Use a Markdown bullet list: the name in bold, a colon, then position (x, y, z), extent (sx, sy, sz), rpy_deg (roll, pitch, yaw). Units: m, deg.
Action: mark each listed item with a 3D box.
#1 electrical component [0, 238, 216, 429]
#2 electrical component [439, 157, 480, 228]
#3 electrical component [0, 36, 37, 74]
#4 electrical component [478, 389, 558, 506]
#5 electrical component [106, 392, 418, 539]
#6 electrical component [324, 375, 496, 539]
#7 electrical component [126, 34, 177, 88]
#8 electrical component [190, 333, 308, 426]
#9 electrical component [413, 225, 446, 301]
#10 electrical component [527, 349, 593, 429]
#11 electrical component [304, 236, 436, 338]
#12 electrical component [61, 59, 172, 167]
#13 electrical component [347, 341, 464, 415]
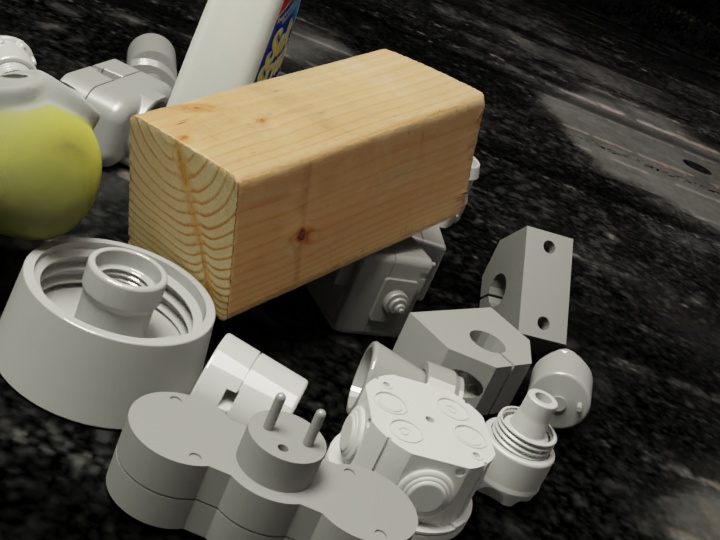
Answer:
- **electrical component**: position (-0.126, 0.024, 0.550), extent (0.108, 0.060, 0.108), rpy_deg (19, 24, -9)
- **electrical component**: position (0.070, -0.077, 0.938), extent (0.058, 0.057, 0.078), rpy_deg (30, 25, 15)
- **electrical component**: position (-0.258, -0.139, 0.792), extent (0.048, 0.048, 0.062), rpy_deg (3, 38, -38)
- **electrical component**: position (0.088, 0.095, 0.591), extent (0.043, 0.062, 0.043), rpy_deg (19, 24, -9)
- **electrical component**: position (-0.038, 0.088, 0.480), extent (0.138, 0.073, 0.052), rpy_deg (23, 24, -1)
- **electrical component**: position (0.026, 0.095, 0.549), extent (0.080, 0.051, 0.080), rpy_deg (19, 25, -9)
- **electrical component**: position (-0.180, -0.171, 0.927), extent (0.043, 0.043, 0.081), rpy_deg (15, 25, -18)
- **electrical component**: position (-0.057, 0.066, 0.533), extent (0.047, 0.055, 0.055), rpy_deg (28, 24, 0)
- **electrical component**: position (0.015, -0.026, 0.795), extent (0.076, 0.047, 0.083), rpy_deg (17, 25, -13)
- **electrical component**: position (0.132, 0.072, 0.705), extent (0.040, 0.040, 0.078), rpy_deg (25, 23, 5)
- **electrical component**: position (0.000, 0.000, 0.710), extent (0.061, 0.061, 0.096), rpy_deg (8, 28, -31)
- **electrical component**: position (-0.181, -0.115, 0.797), extent (0.059, 0.053, 0.095), rpy_deg (26, 24, 6)
- **electrical component**: position (0.026, 0.070, 0.609), extent (0.055, 0.045, 0.045), rpy_deg (21, 24, -7)
